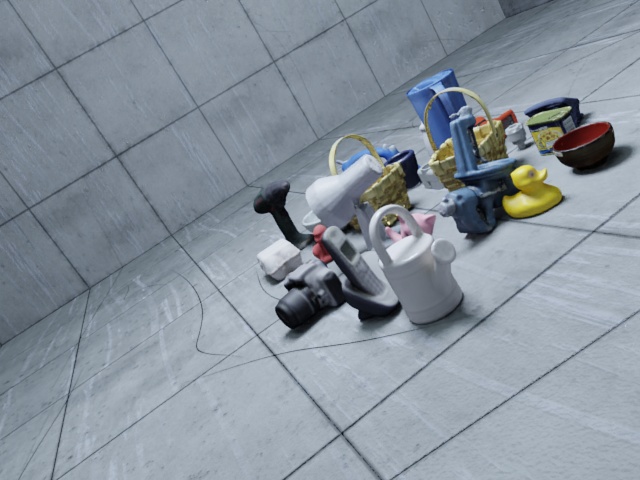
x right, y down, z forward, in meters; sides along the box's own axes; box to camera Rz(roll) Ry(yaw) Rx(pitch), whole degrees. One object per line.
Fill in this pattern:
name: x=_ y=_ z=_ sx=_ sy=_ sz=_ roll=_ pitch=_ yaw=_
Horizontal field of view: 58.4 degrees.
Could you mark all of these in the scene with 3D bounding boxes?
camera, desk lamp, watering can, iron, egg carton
camera: x=-0.038 y=0.110 z=1.185 sx=0.137 sy=0.101 sz=0.142 roll=-39 pitch=18 yaw=-25
desk lamp: x=0.099 y=-0.073 z=1.277 sx=0.202 sy=0.214 sz=0.118 roll=-23 pitch=19 yaw=27
watering can: x=0.151 y=0.029 z=0.923 sx=0.172 sy=0.194 sz=0.101 roll=-17 pitch=22 yaw=39
iron: x=0.171 y=-0.216 z=1.697 sx=0.257 sy=0.141 sz=0.119 roll=-20 pitch=20 yaw=33
egg carton: x=-0.109 y=0.052 z=1.537 sx=0.107 sy=0.069 sz=0.150 roll=-34 pitch=17 yaw=-11

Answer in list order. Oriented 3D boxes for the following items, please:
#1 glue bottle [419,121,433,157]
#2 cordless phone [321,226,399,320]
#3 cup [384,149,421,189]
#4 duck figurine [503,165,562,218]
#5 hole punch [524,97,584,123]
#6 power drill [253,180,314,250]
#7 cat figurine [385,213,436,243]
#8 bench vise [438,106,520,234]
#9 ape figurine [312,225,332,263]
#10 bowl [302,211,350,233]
glue bottle: x=0.325 y=-0.321 z=1.675 sx=0.078 sy=0.173 sz=0.037 roll=-38 pitch=18 yaw=-21
cordless phone: x=0.079 y=0.037 z=1.041 sx=0.094 sy=0.185 sz=0.148 roll=-21 pitch=19 yaw=30
cup: x=0.227 y=-0.187 z=1.596 sx=0.117 sy=0.095 sz=0.092 roll=-21 pitch=19 yaw=31
duck figurine: x=0.385 y=-0.096 z=1.067 sx=0.104 sy=0.086 sz=0.077 roll=-21 pitch=19 yaw=30
hole punch: x=0.555 y=-0.304 z=1.365 sx=0.108 sy=0.091 sz=0.101 roll=-14 pitch=24 yaw=46
power drill: x=-0.103 y=-0.073 z=1.643 sx=0.076 sy=0.209 sz=0.228 roll=-40 pitch=18 yaw=-26
cat figurine: x=0.179 y=-0.009 z=1.120 sx=0.067 sy=0.118 sz=0.127 roll=-41 pitch=19 yaw=-29
bench vise: x=0.297 y=-0.135 z=1.097 sx=0.121 sy=0.220 sz=0.208 roll=-15 pitch=23 yaw=43
ape figurine: x=0.013 y=0.005 z=1.418 sx=0.077 sy=0.092 sz=0.076 roll=-11 pitch=26 yaw=50
bowl: x=0.037 y=-0.059 z=1.595 sx=0.167 sy=0.075 sz=0.167 roll=-28 pitch=17 yaw=10
